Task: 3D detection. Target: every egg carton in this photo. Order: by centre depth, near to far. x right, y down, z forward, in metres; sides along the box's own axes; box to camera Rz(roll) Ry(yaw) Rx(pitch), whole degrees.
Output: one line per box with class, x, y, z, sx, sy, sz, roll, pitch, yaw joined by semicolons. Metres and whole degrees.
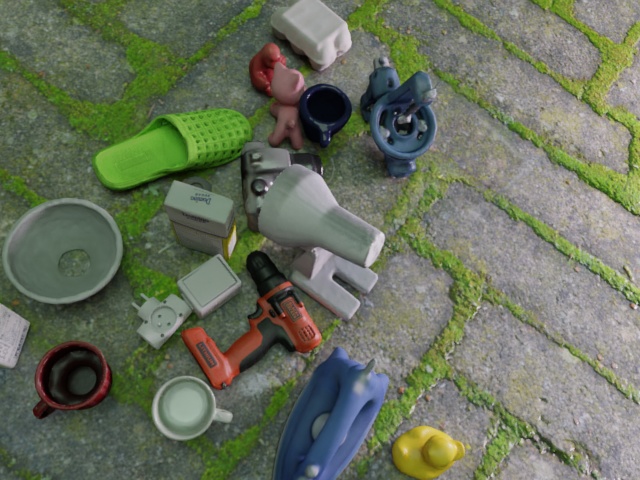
egg carton;-0.016;-0.400;1.097;0.150;0.069;0.107;41;69;7

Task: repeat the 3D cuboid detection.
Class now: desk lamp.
desk lamp;0.008;0.003;0.871;0.203;0.213;0.118;35;68;5

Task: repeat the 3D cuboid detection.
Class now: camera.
camera;-0.062;-0.099;0.959;0.137;0.100;0.143;-5;70;-11

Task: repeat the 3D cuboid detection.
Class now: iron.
iron;0.010;0.277;0.808;0.118;0.141;0.258;30;68;3

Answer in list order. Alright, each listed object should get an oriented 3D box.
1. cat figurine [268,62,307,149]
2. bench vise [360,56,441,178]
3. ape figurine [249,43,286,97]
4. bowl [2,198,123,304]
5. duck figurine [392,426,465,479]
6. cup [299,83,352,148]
cat figurine;-0.055;-0.242;1.005;0.067;0.117;0.128;0;70;-9
bench vise;0.127;-0.235;0.978;0.122;0.219;0.207;-29;77;-18
ape figurine;-0.093;-0.319;1.041;0.078;0.092;0.076;-33;78;-19
bowl;-0.381;0.025;0.872;0.167;0.074;0.167;3;69;-8
duck figurine;0.164;0.316;0.849;0.104;0.086;0.077;-1;70;-10
cup;0.004;-0.202;1.012;0.092;0.095;0.118;3;69;-8
